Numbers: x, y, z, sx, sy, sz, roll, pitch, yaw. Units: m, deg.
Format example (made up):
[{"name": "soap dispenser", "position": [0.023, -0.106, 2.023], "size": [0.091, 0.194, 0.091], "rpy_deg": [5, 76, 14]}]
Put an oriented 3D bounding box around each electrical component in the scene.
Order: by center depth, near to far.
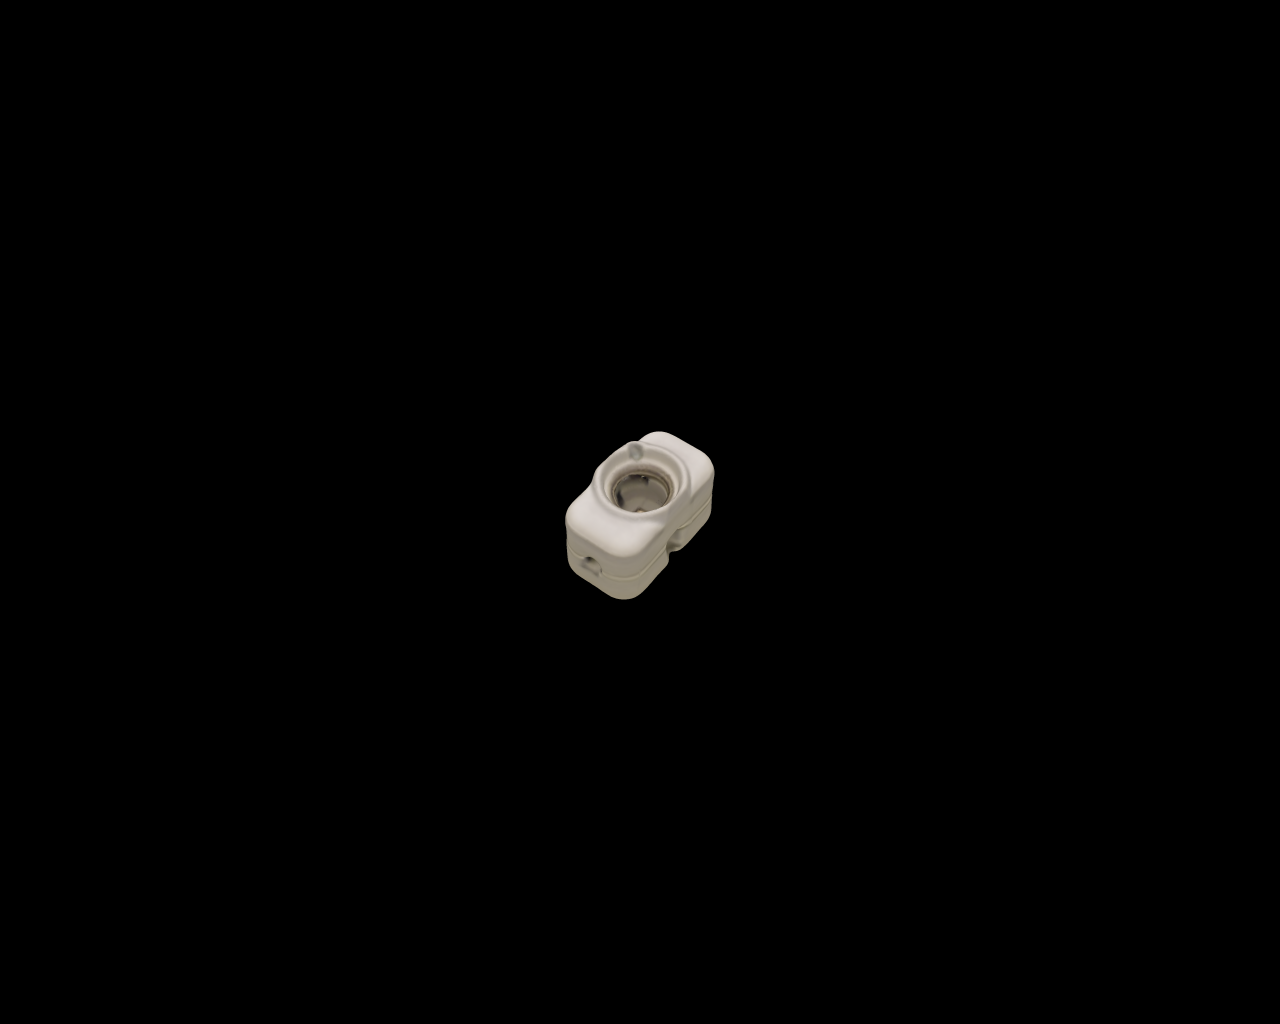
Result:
[{"name": "electrical component", "position": [0.001, -0.003, 0.650], "size": [0.054, 0.095, 0.059], "rpy_deg": [32, -32, 22]}]
